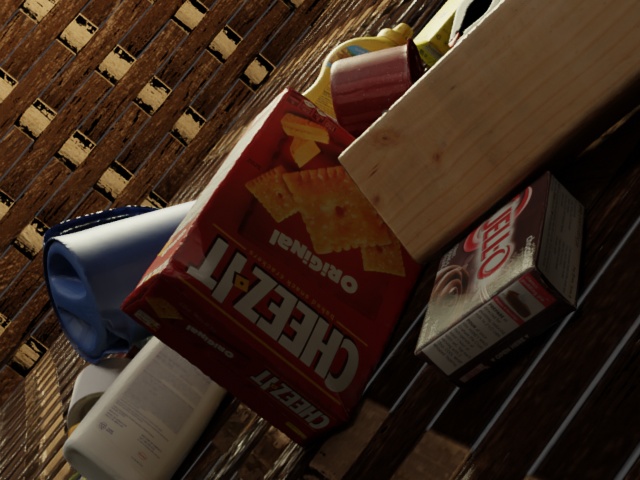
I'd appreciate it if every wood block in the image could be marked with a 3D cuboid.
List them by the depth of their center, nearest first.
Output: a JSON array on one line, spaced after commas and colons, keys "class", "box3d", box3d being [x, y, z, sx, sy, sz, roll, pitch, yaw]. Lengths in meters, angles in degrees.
[{"class": "wood block", "box3d": [0.124, -0.085, 0.667, 0.206, 0.090, 0.090, -42, -13, 28]}]

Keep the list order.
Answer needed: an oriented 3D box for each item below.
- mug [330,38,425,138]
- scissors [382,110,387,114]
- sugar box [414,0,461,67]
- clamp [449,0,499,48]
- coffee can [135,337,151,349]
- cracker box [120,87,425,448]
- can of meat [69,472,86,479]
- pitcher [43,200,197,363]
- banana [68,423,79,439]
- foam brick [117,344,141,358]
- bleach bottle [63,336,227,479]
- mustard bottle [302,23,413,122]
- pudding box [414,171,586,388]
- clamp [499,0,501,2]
[{"class": "mug", "box3d": [0.062, -0.132, 1.046, 0.082, 0.117, 0.093, -10, 18, 16]}, {"class": "scissors", "box3d": [0.099, -0.085, 0.896, 0.202, 0.016, 0.096, -4, 54, 54]}, {"class": "sugar box", "box3d": [0.181, -0.275, 1.204, 0.176, 0.048, 0.093, -52, 12, -1]}, {"class": "clamp", "box3d": [0.190, -0.268, 1.116, 0.171, 0.039, 0.120, -47, 29, 8]}, {"class": "coffee can", "box3d": [-0.163, 0.078, 1.243, 0.140, 0.102, 0.103, -56, 13, -28]}, {"class": "cracker box", "box3d": [-0.016, 0.012, 0.772, 0.072, 0.164, 0.213, -40, 15, 48]}, {"class": "can of meat", "box3d": [-0.216, 0.259, 1.004, 0.102, 0.057, 0.084, -43, 16, 30]}, {"class": "pitcher", "box3d": [-0.166, 0.020, 1.138, 0.242, 0.149, 0.145, -21, 2, -32]}, {"class": "banana", "box3d": [-0.153, 0.151, 1.047, 0.197, 0.070, 0.037, -42, -23, -30]}, {"class": "foam brick", "box3d": [-0.199, 0.162, 1.185, 0.053, 0.078, 0.051, -55, 11, -28]}, {"class": "bleach bottle", "box3d": [-0.124, 0.131, 1.004, 0.250, 0.102, 0.068, -50, 0, -33]}, {"class": "mustard bottle", "box3d": [0.039, -0.157, 1.131, 0.191, 0.096, 0.058, -53, -14, -17]}, {"class": "pudding box", "box3d": [0.105, 0.021, 0.608, 0.090, 0.039, 0.113, -42, 14, 32]}, {"class": "clamp", "box3d": [0.135, -0.148, 1.009, 0.165, 0.036, 0.209, -48, 13, 53]}]
